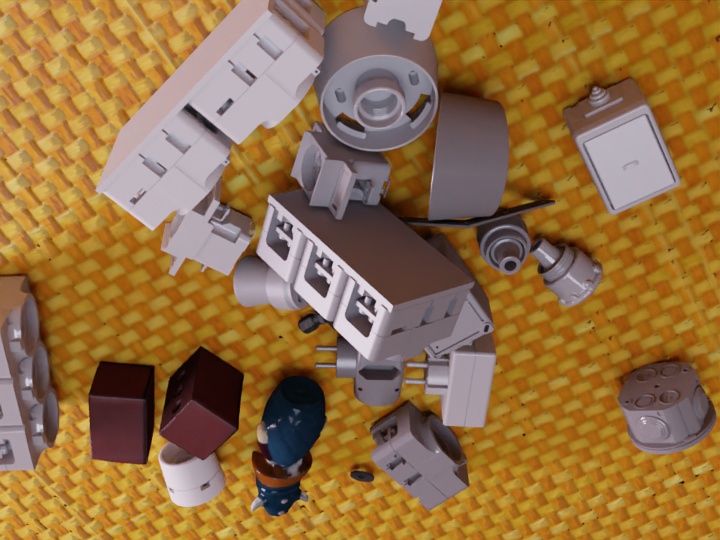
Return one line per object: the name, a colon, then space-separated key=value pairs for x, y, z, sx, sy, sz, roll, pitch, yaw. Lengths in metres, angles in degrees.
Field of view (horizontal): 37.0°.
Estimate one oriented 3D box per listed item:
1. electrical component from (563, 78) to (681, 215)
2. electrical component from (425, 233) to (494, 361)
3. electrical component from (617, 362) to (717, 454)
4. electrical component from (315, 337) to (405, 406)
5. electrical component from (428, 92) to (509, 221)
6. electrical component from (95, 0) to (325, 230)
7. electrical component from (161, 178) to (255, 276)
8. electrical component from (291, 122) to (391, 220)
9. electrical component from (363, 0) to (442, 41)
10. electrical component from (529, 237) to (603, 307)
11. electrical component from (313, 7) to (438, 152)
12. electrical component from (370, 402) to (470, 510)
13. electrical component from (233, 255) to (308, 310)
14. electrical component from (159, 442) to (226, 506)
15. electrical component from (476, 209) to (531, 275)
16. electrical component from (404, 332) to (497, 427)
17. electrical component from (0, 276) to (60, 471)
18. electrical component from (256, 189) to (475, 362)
electrical component: x=0.204 y=-0.100 z=0.845 sx=0.062 sy=0.061 sz=0.096 roll=-25 pitch=119 yaw=14
electrical component: x=0.070 y=0.025 z=0.919 sx=0.062 sy=0.061 sz=0.096 roll=-29 pitch=118 yaw=16
electrical component: x=0.277 y=0.124 z=0.975 sx=0.080 sy=0.080 sz=0.051 roll=-22 pitch=114 yaw=12
electrical component: x=-0.001 y=0.078 z=0.961 sx=0.079 sy=0.043 sz=0.077 roll=1 pitch=122 yaw=-2
electrical component: x=0.077 y=-0.087 z=0.829 sx=0.064 sy=0.099 sz=0.099 roll=2 pitch=122 yaw=-9
electrical component: x=-0.106 y=-0.124 z=0.798 sx=0.060 sy=0.105 sz=0.186 roll=40 pitch=113 yaw=-22
electrical component: x=-0.125 y=-0.031 z=0.892 sx=0.064 sy=0.042 sz=0.081 roll=25 pitch=118 yaw=-20
electrical component: x=-0.014 y=-0.078 z=0.850 sx=0.064 sy=0.081 sz=0.042 roll=3 pitch=124 yaw=-29
electrical component: x=0.038 y=-0.220 z=0.770 sx=0.050 sy=0.055 sz=0.089 roll=15 pitch=120 yaw=-10
electrical component: x=0.172 y=-0.003 z=0.915 sx=0.062 sy=0.048 sz=0.048 roll=39 pitch=114 yaw=-15
electrical component: x=0.013 y=-0.143 z=0.827 sx=0.099 sy=0.064 sz=0.099 roll=-3 pitch=135 yaw=-3
electrical component: x=0.060 y=0.174 z=1.017 sx=0.056 sy=0.050 sz=0.089 roll=-36 pitch=116 yaw=19
electrical component: x=-0.072 y=0.011 z=0.906 sx=0.055 sy=0.045 sz=0.045 roll=3 pitch=126 yaw=28
electrical component: x=-0.160 y=0.188 z=1.020 sx=0.055 sy=0.055 sz=0.047 roll=-12 pitch=117 yaw=6
electrical component: x=0.121 y=-0.019 z=0.892 sx=0.043 sy=0.062 sz=0.043 roll=-1 pitch=122 yaw=-1
electrical component: x=0.078 y=0.094 z=0.970 sx=0.076 sy=0.047 sz=0.083 roll=3 pitch=121 yaw=-3
electrical component: x=-0.308 y=0.090 z=0.935 sx=0.062 sy=0.089 sz=0.150 roll=-2 pitch=122 yaw=0
electrical component: x=0.000 y=0.000 z=0.839 sx=0.089 sy=0.150 sz=0.061 roll=-15 pitch=135 yaw=-41
